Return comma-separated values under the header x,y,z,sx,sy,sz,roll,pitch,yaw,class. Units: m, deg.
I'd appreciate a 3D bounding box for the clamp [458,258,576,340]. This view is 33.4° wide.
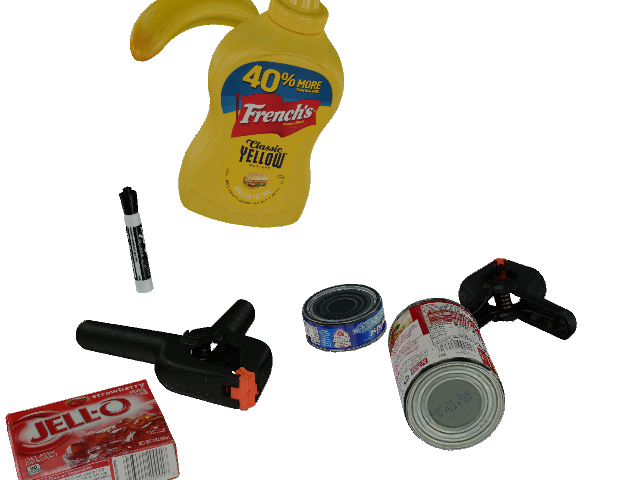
x,y,z,sx,sy,sz,roll,pitch,yaw,class
0.171,0.054,0.946,0.120,0.039,0.171,1,21,18,clamp

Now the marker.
x,y,z,sx,sy,sz,roll,pitch,yaw,class
-0.202,-0.001,1.167,0.020,0.121,0.020,-6,22,2,marker

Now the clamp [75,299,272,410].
x,y,z,sx,sy,sz,roll,pitch,yaw,class
-0.091,0.090,0.886,0.164,0.036,0.210,-10,16,-31,clamp

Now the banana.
x,y,z,sx,sy,sz,roll,pitch,yaw,class
-0.119,-0.212,1.022,0.070,0.037,0.197,45,38,19,banana

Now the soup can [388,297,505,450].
x,y,z,sx,sy,sz,roll,pitch,yaw,class
0.085,0.089,0.732,0.068,0.068,0.102,0,19,-2,soup can

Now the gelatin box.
x,y,z,sx,sy,sz,roll,pitch,yaw,class
-0.136,0.120,0.630,0.089,0.030,0.073,-12,26,-18,gelatin box

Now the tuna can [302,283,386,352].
x,y,z,sx,sy,sz,roll,pitch,yaw,class
0.024,0.079,1.109,0.086,0.034,0.086,-9,25,4,tuna can

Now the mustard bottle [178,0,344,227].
x,y,z,sx,sy,sz,roll,pitch,yaw,class
-0.035,-0.101,0.763,0.096,0.192,0.058,9,34,-17,mustard bottle
